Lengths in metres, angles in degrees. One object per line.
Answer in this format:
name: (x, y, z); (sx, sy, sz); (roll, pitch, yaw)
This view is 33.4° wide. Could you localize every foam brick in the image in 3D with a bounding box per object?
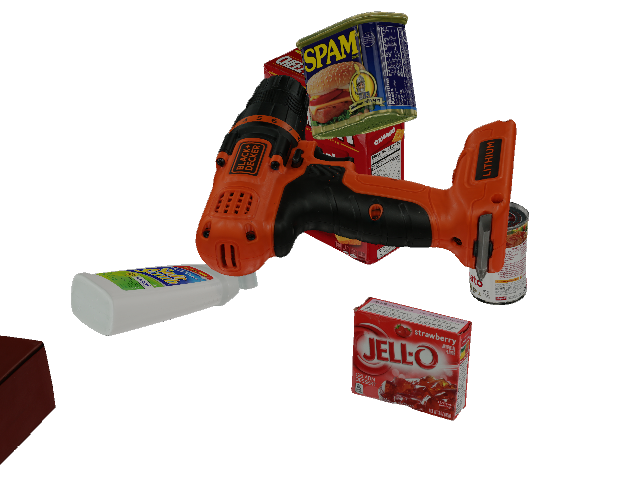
foam brick: (-0.214, 0.102, 0.677); (0.053, 0.051, 0.078); (6, 29, 22)

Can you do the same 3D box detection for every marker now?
marker: (-0.080, -0.012, 1.050); (0.020, 0.121, 0.020); (-7, 16, 2)

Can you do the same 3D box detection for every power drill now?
power drill: (0.027, -0.044, 0.675); (0.188, 0.057, 0.184); (3, 42, 10)

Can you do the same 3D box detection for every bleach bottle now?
bleach bottle: (-0.210, 0.068, 1.471); (0.250, 0.068, 0.103); (-11, 27, -44)

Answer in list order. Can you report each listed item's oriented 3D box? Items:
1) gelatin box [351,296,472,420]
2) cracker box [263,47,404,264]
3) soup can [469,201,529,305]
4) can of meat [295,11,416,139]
gelatin box: (0.068, 0.089, 0.813); (0.089, 0.073, 0.030); (12, 24, 26)
cracker box: (0.015, -0.097, 1.239); (0.164, 0.214, 0.072); (28, 46, 36)
soup can: (0.205, 0.014, 1.227); (0.068, 0.102, 0.068); (-4, 29, 2)
can of meat: (0.030, -0.134, 0.886); (0.057, 0.084, 0.102); (-5, -4, -40)
